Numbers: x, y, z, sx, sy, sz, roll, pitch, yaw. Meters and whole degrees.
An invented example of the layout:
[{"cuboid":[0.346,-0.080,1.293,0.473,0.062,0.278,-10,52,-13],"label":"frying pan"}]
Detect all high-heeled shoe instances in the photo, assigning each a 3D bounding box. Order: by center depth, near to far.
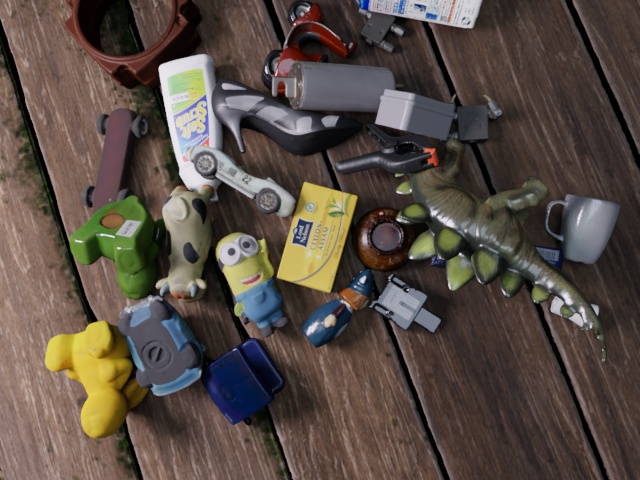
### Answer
[{"cuboid":[-0.059,-0.225,0.932,0.249,0.086,0.145,-11,74,-14],"label":"high-heeled shoe"}]

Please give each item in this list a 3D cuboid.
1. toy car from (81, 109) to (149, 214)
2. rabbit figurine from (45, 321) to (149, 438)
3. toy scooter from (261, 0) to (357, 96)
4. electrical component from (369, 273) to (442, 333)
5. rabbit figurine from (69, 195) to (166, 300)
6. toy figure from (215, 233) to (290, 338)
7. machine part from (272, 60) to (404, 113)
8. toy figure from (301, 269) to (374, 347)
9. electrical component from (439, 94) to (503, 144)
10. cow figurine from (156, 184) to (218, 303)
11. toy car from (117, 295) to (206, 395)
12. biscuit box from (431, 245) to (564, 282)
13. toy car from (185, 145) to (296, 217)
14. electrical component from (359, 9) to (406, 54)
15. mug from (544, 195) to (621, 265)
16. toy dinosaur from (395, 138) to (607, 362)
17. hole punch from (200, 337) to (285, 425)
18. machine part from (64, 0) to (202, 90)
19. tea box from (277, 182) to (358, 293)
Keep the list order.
[{"cuboid":[-0.363,-0.137,0.959,0.089,0.053,0.202,4,81,9],"label":"toy car"},{"cuboid":[-0.356,0.237,0.876,0.122,0.162,0.173,-19,62,1],"label":"rabbit figurine"},{"cuboid":[-0.014,-0.324,0.942,0.135,0.075,0.184,22,82,4],"label":"toy scooter"},{"cuboid":[0.149,0.116,0.905,0.119,0.047,0.075,36,89,8],"label":"electrical component"},{"cuboid":[-0.324,0.020,0.906,0.121,0.170,0.159,3,44,2],"label":"rabbit figurine"},{"cuboid":[-0.119,0.074,0.911,0.082,0.089,0.180,-28,93,-41],"label":"toy figure"},{"cuboid":[0.036,-0.254,0.897,0.243,0.079,0.079,-3,84,-22],"label":"machine part"},{"cuboid":[0.037,0.114,0.906,0.154,0.064,0.057,-42,119,-4],"label":"toy figure"},{"cuboid":[0.259,-0.207,0.925,0.102,0.045,0.078,3,84,5],"label":"electrical component"},{"cuboid":[-0.220,0.015,0.896,0.086,0.127,0.194,4,110,7],"label":"cow figurine"},{"cuboid":[-0.261,0.168,0.900,0.109,0.103,0.161,-27,94,4],"label":"toy car"},{"cuboid":[0.292,0.030,0.894,0.203,0.063,0.059,9,85,4],"label":"biscuit box"},{"cuboid":[-0.131,-0.099,0.890,0.202,0.073,0.056,31,88,-5],"label":"toy car"},{"cuboid":[0.103,-0.377,0.962,0.094,0.021,0.063,34,89,6],"label":"electrical component"},{"cuboid":[0.424,-0.018,0.880,0.110,0.081,0.107,10,95,-1],"label":"mug"},{"cuboid":[0.247,-0.014,0.818,0.198,0.105,0.472,-42,57,-17],"label":"toy dinosaur"},{"cuboid":[-0.134,0.238,0.896,0.116,0.092,0.142,-36,87,4],"label":"hole punch"},{"cuboid":[-0.334,-0.393,0.964,0.201,0.087,0.201,-44,83,-2],"label":"machine part"},{"cuboid":[-0.002,-0.003,0.915,0.098,0.068,0.169,14,87,5],"label":"tea box"}]
